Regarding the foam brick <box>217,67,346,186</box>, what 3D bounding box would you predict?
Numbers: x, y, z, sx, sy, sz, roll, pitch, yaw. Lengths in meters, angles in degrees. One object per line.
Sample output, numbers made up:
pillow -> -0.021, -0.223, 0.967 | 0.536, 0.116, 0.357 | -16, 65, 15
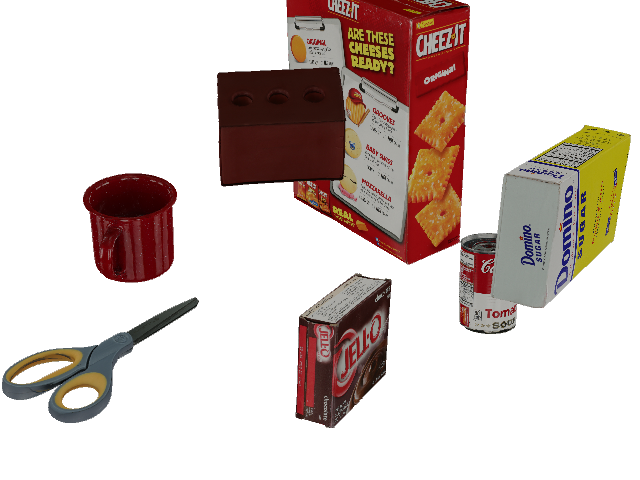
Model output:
foam brick -> -0.025, -0.071, 0.662 | 0.078, 0.053, 0.051 | -4, -40, -3

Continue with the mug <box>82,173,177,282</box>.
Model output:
mug -> -0.193, -0.005, 1.074 | 0.093, 0.081, 0.117 | 7, 33, 8

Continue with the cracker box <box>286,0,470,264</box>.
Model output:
cracker box -> 0.047, -0.110, 0.910 | 0.072, 0.214, 0.164 | -21, 35, -32

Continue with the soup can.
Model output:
soup can -> 0.196, 0.050, 1.244 | 0.068, 0.102, 0.068 | -1, 18, 0

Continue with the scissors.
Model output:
scissors -> -0.165, 0.100, 0.898 | 0.201, 0.016, 0.096 | -17, 38, -34

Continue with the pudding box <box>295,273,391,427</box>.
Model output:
pudding box -> 0.020, 0.086, 0.868 | 0.039, 0.090, 0.113 | 11, 22, 21

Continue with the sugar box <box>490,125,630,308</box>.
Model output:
sugar box -> 0.181, -0.022, 0.787 | 0.048, 0.093, 0.176 | 13, 23, 25
